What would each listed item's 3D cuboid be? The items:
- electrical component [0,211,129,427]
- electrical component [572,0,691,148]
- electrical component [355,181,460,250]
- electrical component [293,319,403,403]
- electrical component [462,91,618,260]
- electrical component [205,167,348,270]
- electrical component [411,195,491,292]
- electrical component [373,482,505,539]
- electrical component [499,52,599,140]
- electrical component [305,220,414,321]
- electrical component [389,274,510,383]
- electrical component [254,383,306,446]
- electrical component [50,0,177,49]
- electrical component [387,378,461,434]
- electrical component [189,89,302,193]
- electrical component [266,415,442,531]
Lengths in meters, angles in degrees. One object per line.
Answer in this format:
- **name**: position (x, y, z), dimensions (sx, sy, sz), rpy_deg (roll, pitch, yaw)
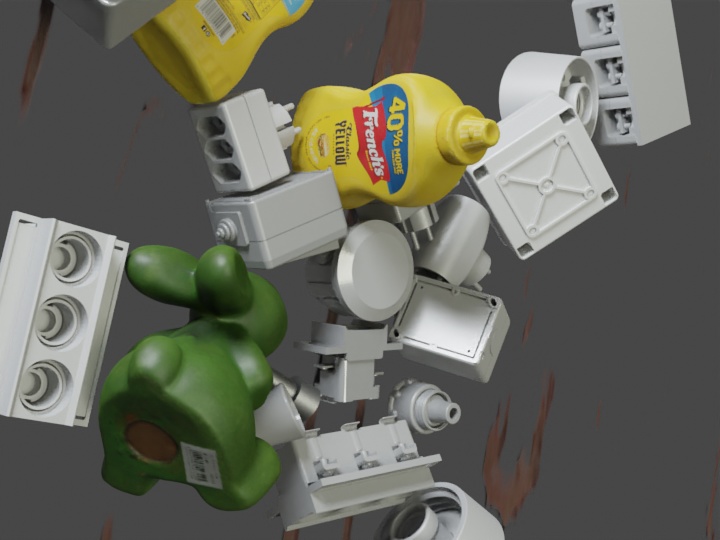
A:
- **electrical component**: position (-0.202, 0.032, 0.683), dimensions (0.079, 0.063, 0.121), rpy_deg (18, 80, -40)
- **electrical component**: position (0.270, -0.206, 1.080), dimensions (0.089, 0.062, 0.150), rpy_deg (-24, 106, -38)
- **electrical component**: position (0.043, -0.055, 0.897), dimensions (0.083, 0.047, 0.075), rpy_deg (-34, 113, -39)
- **electrical component**: position (-0.009, 0.073, 0.864), dimensions (0.081, 0.042, 0.063), rpy_deg (0, 93, -40)
- **electrical component**: position (0.157, -0.084, 0.961), dimensions (0.109, 0.056, 0.108), rpy_deg (-33, 117, 2)
- **electrical component**: position (-0.065, -0.033, 0.799), dimensions (0.096, 0.062, 0.061), rpy_deg (-26, 108, -37)
- **electrical component**: position (0.089, -0.012, 0.944), dimensions (0.079, 0.043, 0.077), rpy_deg (43, 65, -33)
- **electrical component**: position (0.058, 0.225, 0.887), dimensions (0.060, 0.108, 0.108), rpy_deg (49, 62, -24)
- **electrical component**: position (0.184, -0.158, 1.023), dimensions (0.099, 0.064, 0.099), rpy_deg (-12, 105, -53)
- **electrical component**: position (0.000, 0.000, 0.863), dimensions (0.080, 0.051, 0.080), rpy_deg (-2, 92, -41)
- **electrical component**: position (0.071, 0.049, 0.908), dimensions (0.061, 0.096, 0.061), rpy_deg (-67, 156, -17)
- **electrical component**: position (-0.078, 0.116, 0.794), dimensions (0.065, 0.044, 0.044), rpy_deg (-25, 111, -2)
- **electrical component**: position (-0.159, -0.215, 0.683), dimensions (0.109, 0.056, 0.108), rpy_deg (41, 63, 6)
- **electrical component**: position (0.057, 0.117, 0.909), dimensions (0.048, 0.062, 0.048), rpy_deg (-2, 92, -40)
- **electrical component**: position (-0.075, -0.101, 0.798), dimensions (0.077, 0.047, 0.065), rpy_deg (-29, 110, -36)
- **electrical component**: position (-0.008, 0.158, 0.849), dimensions (0.121, 0.079, 0.063), rpy_deg (-3, 64, -40)
